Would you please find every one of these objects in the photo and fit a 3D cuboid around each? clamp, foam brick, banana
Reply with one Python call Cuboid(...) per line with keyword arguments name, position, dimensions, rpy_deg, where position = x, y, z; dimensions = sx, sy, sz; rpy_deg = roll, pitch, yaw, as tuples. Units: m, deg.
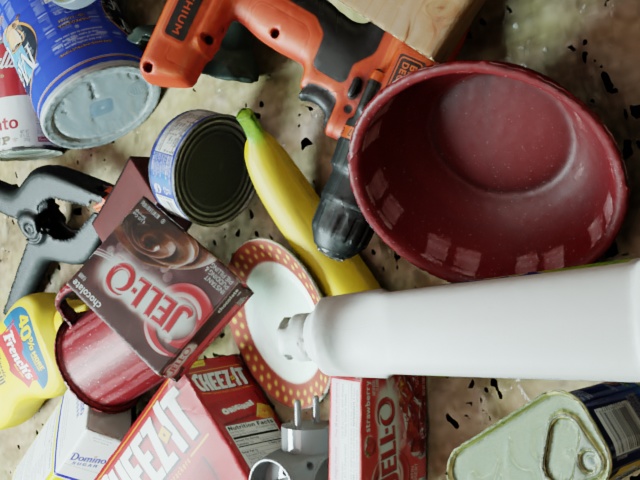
Cuboid(name="clamp", position=(-0.260, -0.024, 0.965), dimensions=(0.210, 0.036, 0.164), rpy_deg=(-21, 103, 37))
Cuboid(name="foam brick", position=(-0.140, -0.023, 0.874), dimensions=(0.051, 0.052, 0.078), rpy_deg=(53, 124, 27))
Cuboid(name="banana", position=(-0.003, 0.000, 0.744), dimensions=(0.037, 0.069, 0.198), rpy_deg=(-36, 78, 6))

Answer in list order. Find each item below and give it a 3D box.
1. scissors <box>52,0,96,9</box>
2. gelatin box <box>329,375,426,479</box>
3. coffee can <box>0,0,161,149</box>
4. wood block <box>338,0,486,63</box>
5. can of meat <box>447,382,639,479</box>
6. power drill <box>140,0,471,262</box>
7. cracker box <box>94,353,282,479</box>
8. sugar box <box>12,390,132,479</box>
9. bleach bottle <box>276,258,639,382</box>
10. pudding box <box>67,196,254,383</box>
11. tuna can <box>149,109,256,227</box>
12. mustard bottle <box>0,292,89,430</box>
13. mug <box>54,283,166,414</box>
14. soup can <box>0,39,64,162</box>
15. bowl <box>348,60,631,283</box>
Cuboid(name="scissors", position=(-0.149, -0.189, 0.799), dimensions=(0.096, 0.016, 0.202), rpy_deg=(-53, 55, 17))
Cuboid(name="gelatin box", position=(0.039, 0.129, 0.703), dimensions=(0.030, 0.073, 0.089), rpy_deg=(1, 92, 40))
Cuboid(name="coffee can", position=(-0.208, -0.162, 0.896), dimensions=(0.103, 0.102, 0.140), rpy_deg=(-45, 63, 33))
Cuboid(name="wood block", position=(0.086, -0.210, 0.594), dimensions=(0.091, 0.090, 0.206), rpy_deg=(33, 102, 5))
Cuboid(name="can of meat", position=(0.138, 0.122, 0.607), dimensions=(0.102, 0.083, 0.057), rpy_deg=(-42, 64, 35))
Cuboid(name="power drill", position=(-0.017, -0.100, 0.693), dimensions=(0.187, 0.057, 0.184), rpy_deg=(25, 91, 5))
Cuboid(name="cracker box", position=(-0.074, 0.221, 0.810), dimensions=(0.164, 0.071, 0.214), rpy_deg=(-53, 58, 29))
Cuboid(name="sugar box", position=(-0.220, 0.189, 0.935), dimensions=(0.176, 0.048, 0.093), rpy_deg=(-50, 29, 30))
Cuboid(name="bleach bottle", position=(0.084, 0.051, 0.612), dimensions=(0.251, 0.102, 0.068), rpy_deg=(-6, 84, 29))
Cuboid(name="pudding box", position=(-0.118, 0.036, 0.791), dimensions=(0.114, 0.039, 0.090), rpy_deg=(39, 86, 28))
Cuboid(name="tuna can", position=(-0.086, -0.055, 0.802), dimensions=(0.034, 0.085, 0.086), rpy_deg=(19, 104, 42))
Cuboid(name="mustard bottle", position=(-0.259, 0.102, 0.981), dimensions=(0.192, 0.058, 0.096), rpy_deg=(-32, 73, 37))
Cuboid(name="mug", position=(-0.162, 0.075, 0.863), dimensions=(0.082, 0.093, 0.117), rpy_deg=(-33, 107, 32))
Cuboid(name="soup can", position=(-0.273, -0.127, 0.980), dimensions=(0.069, 0.068, 0.102), rpy_deg=(-9, 86, 42))
Cuboid(name="bowl", position=(0.100, -0.046, 0.625), dimensions=(0.162, 0.055, 0.162), rpy_deg=(12, 132, 14))
